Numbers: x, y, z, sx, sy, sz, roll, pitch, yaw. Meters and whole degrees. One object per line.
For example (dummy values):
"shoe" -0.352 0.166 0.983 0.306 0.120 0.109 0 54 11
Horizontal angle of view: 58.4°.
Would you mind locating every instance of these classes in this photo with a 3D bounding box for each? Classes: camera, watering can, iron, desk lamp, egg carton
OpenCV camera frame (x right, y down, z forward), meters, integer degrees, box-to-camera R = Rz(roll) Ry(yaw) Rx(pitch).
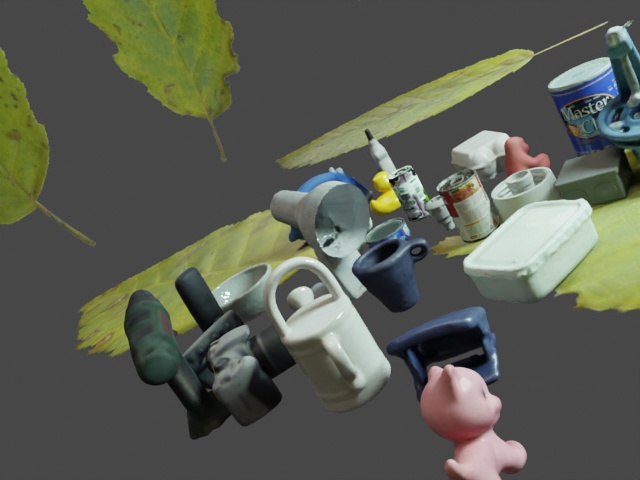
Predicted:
"camera" -0.091 0.175 0.845 0.137 0.101 0.143 -32 16 -3
"watering can" -0.003 0.109 0.717 0.101 0.194 0.172 -39 18 -27
"iron" 0.017 -0.103 1.413 0.259 0.141 0.118 -40 19 -30
"desk lamp" 0.009 0.003 0.976 0.118 0.214 0.202 -40 18 -28
"egg carton" 0.338 -0.174 1.182 0.107 0.069 0.150 -31 16 -1

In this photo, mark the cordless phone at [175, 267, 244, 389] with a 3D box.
"cordless phone" -0.214 0.152 0.982 0.094 0.185 0.148 -15 22 43

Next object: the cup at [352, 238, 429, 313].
"cup" 0.118 0.053 0.847 0.117 0.095 0.092 -25 17 18

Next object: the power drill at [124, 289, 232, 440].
"power drill" -0.220 0.183 0.855 0.076 0.209 0.229 -34 16 -10

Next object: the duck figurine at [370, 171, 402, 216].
"duck figurine" 0.149 -0.112 1.304 0.105 0.086 0.077 -37 17 -21

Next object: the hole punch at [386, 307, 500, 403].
"hole punch" 0.136 0.113 0.642 0.108 0.091 0.101 -24 17 21

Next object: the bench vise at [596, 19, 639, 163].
"bench vise" 0.442 -0.207 0.823 0.121 0.220 0.207 -26 17 15

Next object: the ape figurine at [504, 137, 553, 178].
"ape figurine" 0.356 -0.141 1.010 0.076 0.092 0.077 -35 17 -14

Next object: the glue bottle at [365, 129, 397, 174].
"glue bottle" 0.151 -0.189 1.373 0.037 0.173 0.078 -31 16 1

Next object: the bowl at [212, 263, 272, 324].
"bowl" -0.155 0.122 1.164 0.167 0.075 0.167 -28 16 9

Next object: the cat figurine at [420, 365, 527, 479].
"cat figurine" 0.120 0.162 0.478 0.067 0.118 0.128 -23 18 25
